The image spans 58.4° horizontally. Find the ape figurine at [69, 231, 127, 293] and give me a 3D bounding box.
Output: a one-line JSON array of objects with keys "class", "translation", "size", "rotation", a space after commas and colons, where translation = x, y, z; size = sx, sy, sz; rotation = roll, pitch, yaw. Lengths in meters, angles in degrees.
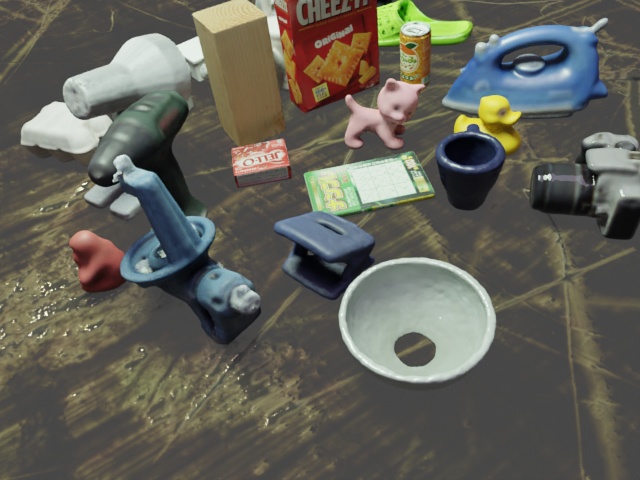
[{"class": "ape figurine", "translation": [-0.296, 0.023, 0.753], "size": [0.076, 0.092, 0.078], "rotation": [5, 47, 13]}]

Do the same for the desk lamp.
[{"class": "desk lamp", "translation": [-0.281, -0.176, 0.860], "size": [0.117, 0.214, 0.203], "rotation": [19, 51, 24]}]

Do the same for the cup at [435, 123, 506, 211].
[{"class": "cup", "translation": [0.207, -0.098, 0.801], "size": [0.091, 0.095, 0.118], "rotation": [5, 47, 13]}]

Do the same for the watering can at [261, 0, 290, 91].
[{"class": "watering can", "translation": [-0.060, -0.377, 1.040], "size": [0.100, 0.194, 0.173], "rotation": [4, 46, 11]}]

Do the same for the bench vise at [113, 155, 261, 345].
[{"class": "bench vise", "translation": [-0.149, 0.005, 0.660], "size": [0.207, 0.220, 0.121], "rotation": [12, 49, 19]}]

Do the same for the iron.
[{"class": "iron", "translation": [0.333, -0.285, 0.934], "size": [0.258, 0.142, 0.118], "rotation": [-3, 46, 5]}]

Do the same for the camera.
[{"class": "camera", "translation": [0.355, -0.085, 0.764], "size": [0.136, 0.101, 0.143], "rotation": [5, 47, 12]}]

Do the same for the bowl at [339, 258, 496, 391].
[{"class": "bowl", "translation": [0.106, 0.102, 0.632], "size": [0.167, 0.075, 0.167], "rotation": [-4, 45, 4]}]

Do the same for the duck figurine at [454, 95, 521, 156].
[{"class": "duck figurine", "translation": [0.261, -0.183, 0.884], "size": [0.104, 0.086, 0.078], "rotation": [17, 50, 23]}]

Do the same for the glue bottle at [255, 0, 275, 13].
[{"class": "glue bottle", "translation": [-0.104, -0.463, 1.146], "size": [0.037, 0.173, 0.078], "rotation": [-32, 50, -22]}]

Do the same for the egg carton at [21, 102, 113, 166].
[{"class": "egg carton", "translation": [-0.432, -0.184, 0.990], "size": [0.150, 0.069, 0.107], "rotation": [10, 48, 17]}]

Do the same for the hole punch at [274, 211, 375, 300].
[{"class": "hole punch", "translation": [0.007, 0.003, 0.732], "size": [0.108, 0.091, 0.101], "rotation": [28, 56, 31]}]

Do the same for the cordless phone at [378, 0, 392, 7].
[{"class": "cordless phone", "translation": [0.087, -0.587, 1.233], "size": [0.147, 0.185, 0.094], "rotation": [0, 46, 8]}]

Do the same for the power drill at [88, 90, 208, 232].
[{"class": "power drill", "translation": [-0.219, -0.086, 0.767], "size": [0.075, 0.209, 0.229], "rotation": [0, 46, 8]}]

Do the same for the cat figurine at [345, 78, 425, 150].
[{"class": "cat figurine", "translation": [0.101, -0.209, 0.908], "size": [0.127, 0.118, 0.067], "rotation": [2, 46, 10]}]
